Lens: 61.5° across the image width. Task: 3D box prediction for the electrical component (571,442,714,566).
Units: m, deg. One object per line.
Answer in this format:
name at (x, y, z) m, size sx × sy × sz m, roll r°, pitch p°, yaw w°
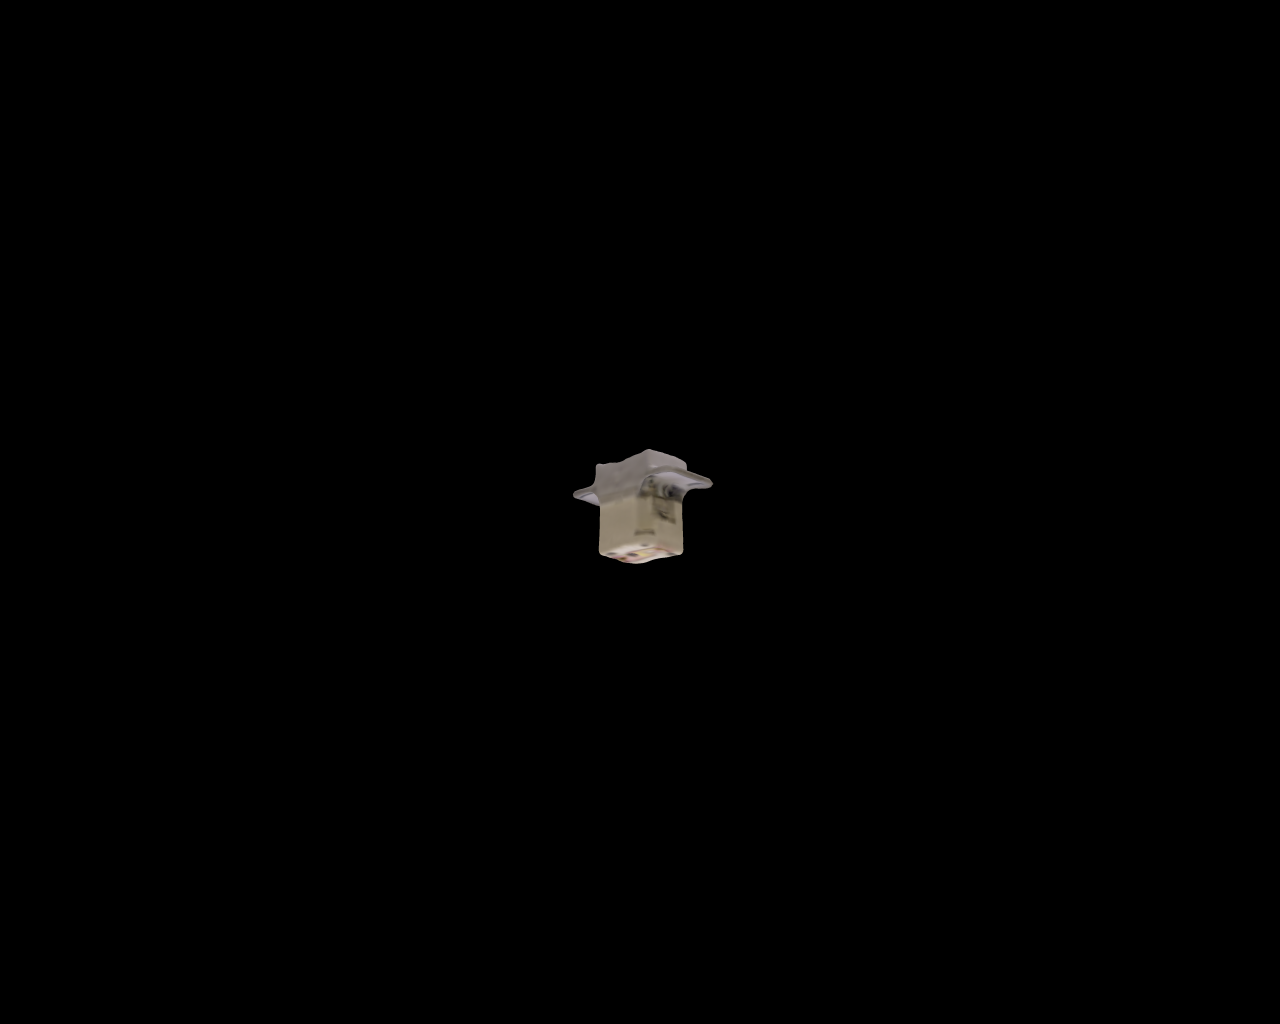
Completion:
electrical component at (0.001, -0.003, 0.650) m, size 0.081 × 0.064 × 0.042 m, roll -14°, pitch -22°, yaw 40°
